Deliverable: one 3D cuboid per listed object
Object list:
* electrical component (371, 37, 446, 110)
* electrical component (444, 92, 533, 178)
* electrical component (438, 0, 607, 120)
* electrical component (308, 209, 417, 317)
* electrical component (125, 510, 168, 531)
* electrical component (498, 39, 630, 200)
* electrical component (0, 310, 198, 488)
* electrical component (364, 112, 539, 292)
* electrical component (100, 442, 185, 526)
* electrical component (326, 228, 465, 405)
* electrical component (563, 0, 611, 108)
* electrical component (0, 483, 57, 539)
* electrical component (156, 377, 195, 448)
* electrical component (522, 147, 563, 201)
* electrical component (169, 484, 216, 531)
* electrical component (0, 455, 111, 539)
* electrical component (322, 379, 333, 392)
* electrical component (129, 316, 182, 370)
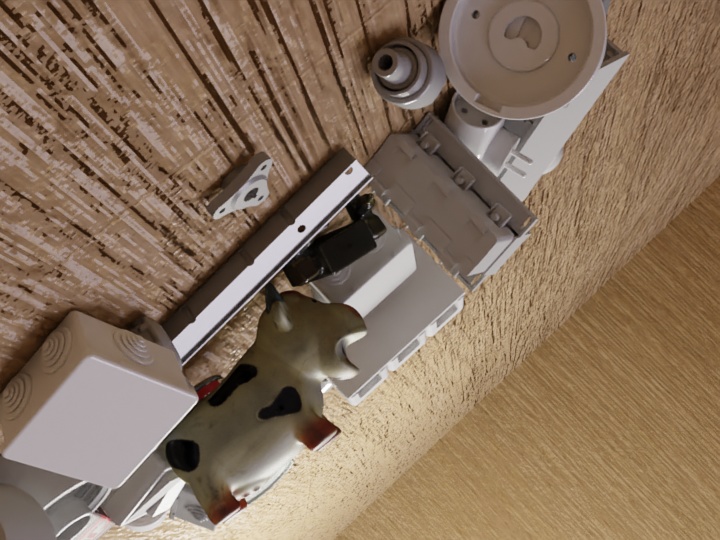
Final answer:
[{"bbox_3d":[0.027,-0.126,0.680,0.043,0.043,0.062,-48,164,16],"label":"electrical component"},{"bbox_3d":[0.102,-0.100,0.865,0.043,0.079,0.077,-54,171,-28],"label":"electrical component"},{"bbox_3d":[0.112,-0.153,0.711,0.108,0.108,0.060,-49,171,18],"label":"electrical component"},{"bbox_3d":[0.000,0.000,0.945,0.100,0.048,0.099,-42,165,-6],"label":"electrical component"},{"bbox_3d":[-0.202,0.213,0.994,0.055,0.055,0.047,-38,168,-21],"label":"electrical component"},{"bbox_3d":[0.138,-0.126,0.939,0.105,0.060,0.186,-30,160,-41],"label":"electrical component"},{"bbox_3d":[-0.165,0.081,0.669,0.099,0.048,0.100,-47,134,14],"label":"electrical component"},{"bbox_3d":[0.065,-0.052,0.830,0.078,0.121,0.063,-51,161,25],"label":"electrical component"},{"bbox_3d":[-0.176,0.164,0.909,0.096,0.061,0.062,-50,164,24],"label":"electrical component"},{"bbox_3d":[0.017,0.047,1.042,0.150,0.089,0.061,-42,165,-7],"label":"electrical component"},{"bbox_3d":[0.149,-0.180,0.788,0.099,0.048,0.099,69,44,-76],"label":"electrical component"},{"bbox_3d":[-0.257,0.191,0.691,0.108,0.108,0.060,-45,159,4],"label":"electrical component"},{"bbox_3d":[-0.159,0.106,0.828,0.055,0.045,0.045,-48,165,14],"label":"electrical component"},{"bbox_3d":[0.147,-0.089,1.078,0.138,0.052,0.074,-46,166,7],"label":"electrical component"},{"bbox_3d":[-0.143,0.194,1.035,0.099,0.048,0.099,113,-3,-56],"label":"electrical component"},{"bbox_3d":[-0.229,0.168,0.783,0.108,0.060,0.108,-40,165,-13],"label":"electrical component"},{"bbox_3d":[-0.035,0.104,1.153,0.079,0.043,0.077,-49,165,21],"label":"electrical component"},{"bbox_3d":[-0.155,0.064,0.727,0.062,0.048,0.048,-32,163,-14],"label":"electrical component"}]
